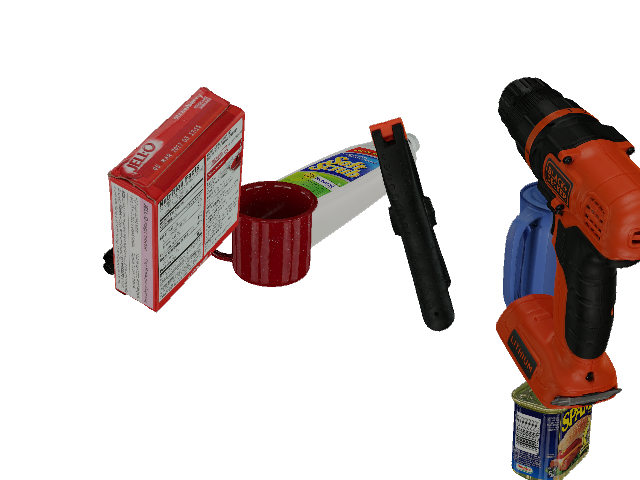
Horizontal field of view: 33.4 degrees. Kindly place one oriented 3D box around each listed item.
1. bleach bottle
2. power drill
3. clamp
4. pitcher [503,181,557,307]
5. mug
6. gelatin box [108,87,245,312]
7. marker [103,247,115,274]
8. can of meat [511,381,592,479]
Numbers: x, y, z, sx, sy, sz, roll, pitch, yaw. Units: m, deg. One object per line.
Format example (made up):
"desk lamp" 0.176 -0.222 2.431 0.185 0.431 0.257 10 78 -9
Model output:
"bleach bottle" 0.032 -0.078 1.352 0.103 0.068 0.250 25 43 34
"power drill" 0.159 0.003 0.711 0.057 0.188 0.184 -9 35 -10
"clamp" 0.077 -0.011 0.867 0.039 0.171 0.120 -20 20 4
"pitcher" 0.306 0.052 1.390 0.149 0.243 0.145 5 22 5
"mug" -0.062 -0.005 1.095 0.117 0.081 0.093 -3 29 -10
"gelatin box" -0.070 -0.019 0.522 0.030 0.089 0.073 28 53 16
"marker" -0.103 -0.017 0.728 0.020 0.020 0.121 0 37 48
"can of meat" 0.230 0.182 1.058 0.058 0.084 0.101 13 23 36
